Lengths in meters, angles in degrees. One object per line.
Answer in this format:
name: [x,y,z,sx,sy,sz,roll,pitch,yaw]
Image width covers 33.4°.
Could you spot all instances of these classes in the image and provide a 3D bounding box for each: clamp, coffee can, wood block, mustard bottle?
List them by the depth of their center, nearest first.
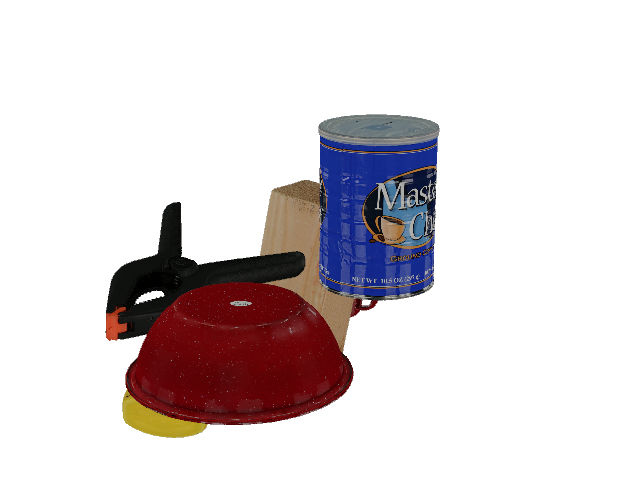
coffee can: [0.049,-0.031,0.925,0.103,0.140,0.103,0,17,0]
clamp: [-0.137,0.029,1.009,0.165,0.036,0.209,25,37,29]
wood block: [-0.016,0.046,1.202,0.090,0.206,0.090,18,18,22]
mustard bottle: [-0.164,0.155,1.257,0.096,0.058,0.191,4,25,4]

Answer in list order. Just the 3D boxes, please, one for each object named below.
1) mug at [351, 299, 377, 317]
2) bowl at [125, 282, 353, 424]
mug: [0.032,0.061,1.493,0.117,0.081,0.093,18,24,26]
bowl: [-0.056,0.069,0.748,0.162,0.055,0.162,0,17,0]
